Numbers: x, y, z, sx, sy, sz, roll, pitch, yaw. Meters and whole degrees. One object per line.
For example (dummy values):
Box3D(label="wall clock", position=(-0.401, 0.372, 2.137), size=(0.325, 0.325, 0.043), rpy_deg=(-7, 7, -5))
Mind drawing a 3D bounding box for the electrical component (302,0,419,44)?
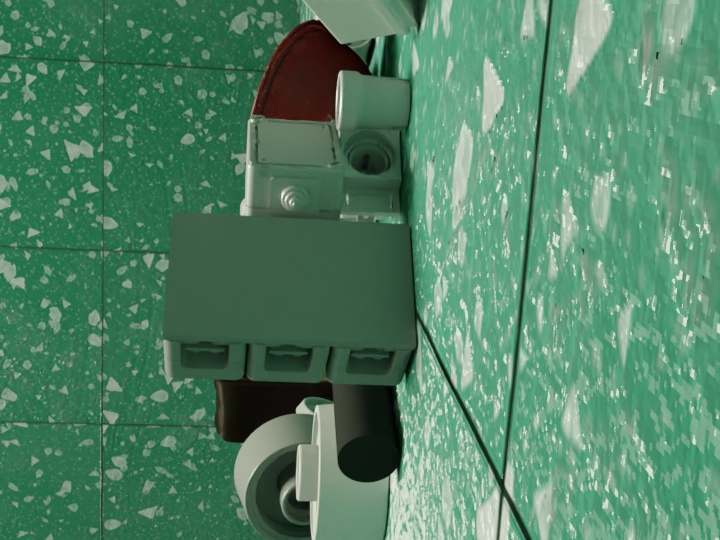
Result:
Box3D(label="electrical component", position=(-0.007, -0.212, 0.660), size=(0.109, 0.056, 0.108), rpy_deg=(34, -127, -64))

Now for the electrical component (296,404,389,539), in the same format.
Box3D(label="electrical component", position=(-0.016, 0.148, 0.786), size=(0.108, 0.060, 0.108), rpy_deg=(-178, 90, -84))

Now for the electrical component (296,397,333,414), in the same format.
Box3D(label="electrical component", position=(-0.037, 0.151, 0.968), size=(0.058, 0.078, 0.057), rpy_deg=(38, 110, 50))

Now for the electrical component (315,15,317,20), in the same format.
Box3D(label="electrical component", position=(-0.021, -0.253, 1.052), size=(0.076, 0.047, 0.065), rpy_deg=(98, 172, -47))

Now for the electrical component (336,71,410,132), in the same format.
Box3D(label="electrical component", position=(0.008, -0.112, 0.717), size=(0.040, 0.046, 0.040), rpy_deg=(-178, 90, -84))

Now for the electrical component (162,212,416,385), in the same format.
Box3D(label="electrical component", position=(-0.045, 0.021, 0.678), size=(0.061, 0.150, 0.089), rpy_deg=(103, 168, -57))

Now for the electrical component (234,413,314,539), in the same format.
Box3D(label="electrical component", position=(-0.050, 0.183, 0.908), size=(0.060, 0.108, 0.108), rpy_deg=(-124, 36, -70))

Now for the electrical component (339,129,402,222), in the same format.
Box3D(label="electrical component", position=(0.004, -0.068, 0.762), size=(0.063, 0.042, 0.081), rpy_deg=(105, 166, -63))

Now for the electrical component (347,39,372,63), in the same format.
Box3D(label="electrical component", position=(-0.012, -0.222, 0.976), size=(0.077, 0.043, 0.079), rpy_deg=(116, 155, -76))

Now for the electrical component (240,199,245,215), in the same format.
Box3D(label="electrical component", position=(-0.070, -0.035, 1.135), size=(0.057, 0.113, 0.078), rpy_deg=(-116, 28, -72))

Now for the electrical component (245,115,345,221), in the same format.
Box3D(label="electrical component", position=(-0.045, -0.056, 0.717), size=(0.096, 0.062, 0.061), rpy_deg=(-99, 13, -59))
